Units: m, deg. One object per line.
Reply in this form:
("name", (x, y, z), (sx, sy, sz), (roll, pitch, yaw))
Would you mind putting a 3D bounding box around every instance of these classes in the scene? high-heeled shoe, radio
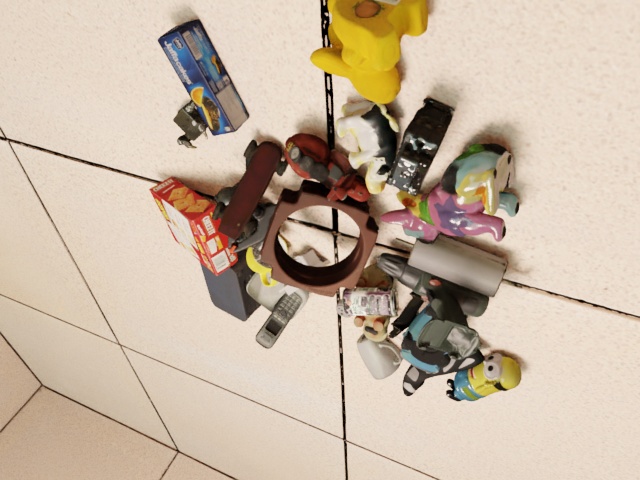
("high-heeled shoe", (0.282, 0.306, 1.244), (0.145, 0.086, 0.248), (27, 131, 21))
("radio", (-0.230, 0.103, 1.385), (0.131, 0.073, 0.229), (24, 143, 24))

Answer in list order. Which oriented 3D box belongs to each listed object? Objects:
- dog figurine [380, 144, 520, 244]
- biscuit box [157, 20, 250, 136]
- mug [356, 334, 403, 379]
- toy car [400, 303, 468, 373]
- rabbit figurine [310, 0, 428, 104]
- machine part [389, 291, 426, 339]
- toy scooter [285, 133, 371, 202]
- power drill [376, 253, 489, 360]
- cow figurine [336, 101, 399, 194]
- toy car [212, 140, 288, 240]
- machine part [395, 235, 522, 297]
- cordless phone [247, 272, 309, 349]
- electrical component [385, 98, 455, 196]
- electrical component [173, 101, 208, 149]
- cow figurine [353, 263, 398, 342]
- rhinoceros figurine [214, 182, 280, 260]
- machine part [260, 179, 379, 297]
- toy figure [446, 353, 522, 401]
("dog figurine", (0.206, -0.071, 0.898), (0.219, 0.108, 0.191), (4, 134, 34))
("biscuit box", (-0.209, -0.292, 0.981), (0.063, 0.059, 0.202), (-2, 129, 35))
("mug", (0.145, 0.277, 1.321), (0.107, 0.081, 0.109), (53, 143, -10))
("toy car", (0.239, 0.190, 1.142), (0.109, 0.103, 0.161), (25, 104, -1))
("rabbit figurine", (0.067, -0.268, 0.783), (0.163, 0.122, 0.173), (17, 157, 23))
("machine part", (0.197, 0.157, 1.173), (0.039, 0.084, 0.138), (46, 138, 25))
("toy scooter", (0.011, -0.120, 0.952), (0.184, 0.135, 0.075), (34, 111, -4))
("power drill", (0.212, 0.119, 1.010), (0.232, 0.207, 0.086), (20, 115, -7))
("cow figurine", (0.099, -0.156, 0.913), (0.098, 0.068, 0.167), (-8, 128, 29))
("toy car", (-0.135, -0.098, 1.048), (0.089, 0.202, 0.053), (26, 180, -5))
("machine part", (0.256, 0.041, 1.003), (0.243, 0.079, 0.079), (21, 140, 13))
("cordless phone", (-0.127, 0.160, 1.300), (0.146, 0.184, 0.088), (38, 145, -7))
("electrical component", (0.153, -0.138, 0.838), (0.058, 0.134, 0.114), (24, 138, 10))
("electrical component", (-0.260, -0.231, 1.091), (0.102, 0.045, 0.078), (-21, 119, 45))
("cow figurine", (0.122, 0.139, 1.177), (0.086, 0.127, 0.194), (9, 121, 19))
("rhinoceros figurine", (-0.148, -0.039, 1.165), (0.073, 0.112, 0.190), (-26, 106, 45))
("machine part", (-0.002, -0.003, 1.047), (0.201, 0.087, 0.200), (17, 114, -10))
("toy figure", (0.366, 0.312, 1.206), (0.089, 0.082, 0.180), (14, 141, -28))
